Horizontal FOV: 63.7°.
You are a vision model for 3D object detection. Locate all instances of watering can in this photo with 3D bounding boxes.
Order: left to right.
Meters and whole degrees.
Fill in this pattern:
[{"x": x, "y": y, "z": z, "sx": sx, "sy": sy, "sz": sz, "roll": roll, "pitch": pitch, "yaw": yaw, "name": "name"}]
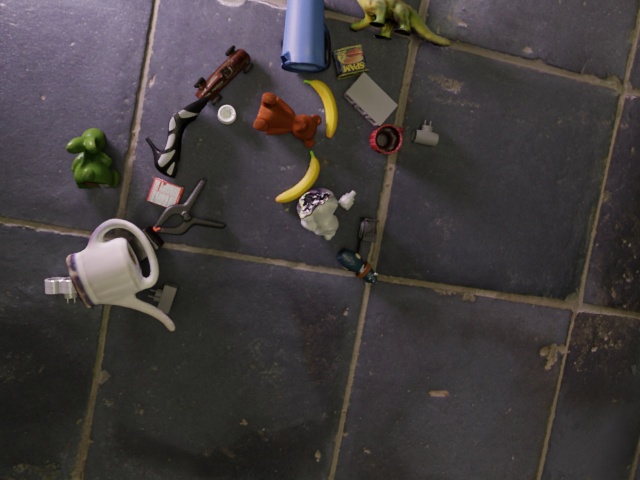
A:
[{"x": -0.538, "y": 0.120, "z": 1.390, "sx": 0.225, "sy": 0.104, "sz": 0.345, "roll": -19, "pitch": 99, "yaw": -8, "name": "watering can"}]

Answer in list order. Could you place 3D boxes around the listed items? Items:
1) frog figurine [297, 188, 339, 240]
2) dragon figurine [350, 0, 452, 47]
[{"x": 0.005, "y": -0.082, "z": 1.630, "sx": 0.138, "sy": 0.124, "sz": 0.156, "roll": -51, "pitch": 139, "yaw": -10, "name": "frog figurine"}, {"x": 0.230, "y": -0.749, "z": 1.602, "sx": 0.410, "sy": 0.122, "sz": 0.244, "roll": 9, "pitch": 86, "yaw": -13, "name": "dragon figurine"}]
